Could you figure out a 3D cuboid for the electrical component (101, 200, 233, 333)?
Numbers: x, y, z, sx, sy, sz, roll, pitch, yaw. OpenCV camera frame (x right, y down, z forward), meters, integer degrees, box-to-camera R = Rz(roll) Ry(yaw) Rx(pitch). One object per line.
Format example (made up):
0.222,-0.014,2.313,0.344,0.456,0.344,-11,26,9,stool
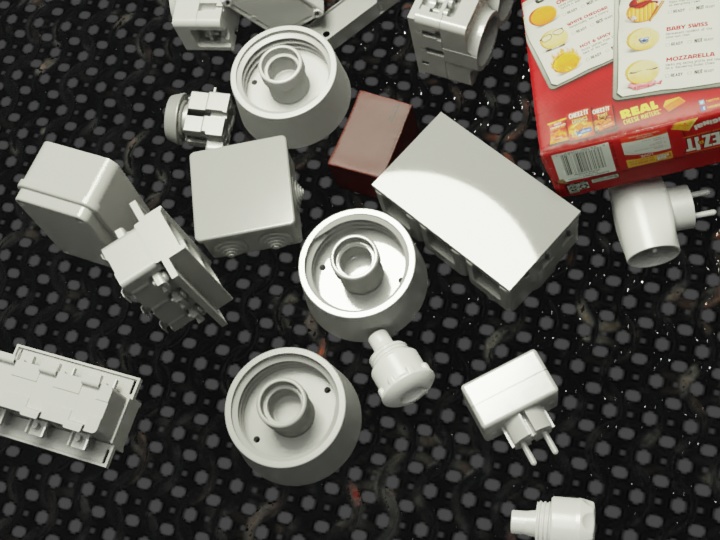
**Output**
-0.161,0.004,0.896,0.063,0.121,0.078,-33,66,-1,electrical component

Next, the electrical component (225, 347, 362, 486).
-0.057,0.114,0.865,0.108,0.060,0.108,-4,67,9,electrical component

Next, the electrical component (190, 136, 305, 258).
-0.099,-0.063,0.952,0.100,0.048,0.099,-10,67,6,electrical component

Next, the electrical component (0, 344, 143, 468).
-0.256,0.109,0.902,0.121,0.063,0.078,13,71,15,electrical component

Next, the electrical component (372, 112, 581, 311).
0.098,-0.047,0.903,0.150,0.061,0.089,39,80,22,electrical component

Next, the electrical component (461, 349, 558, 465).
0.126,0.114,0.839,0.066,0.047,0.076,-27,66,-2,electrical component

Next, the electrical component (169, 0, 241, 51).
-0.149,-0.262,1.041,0.056,0.050,0.089,3,69,12,electrical component

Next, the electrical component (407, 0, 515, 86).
0.105,-0.255,0.971,0.062,0.089,0.150,19,73,17,electrical component

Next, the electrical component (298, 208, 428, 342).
0.000,0.000,0.902,0.108,0.060,0.108,-4,67,9,electrical component

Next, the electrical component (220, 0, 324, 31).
-0.078,-0.267,1.011,0.062,0.096,0.061,-20,62,35,electrical component

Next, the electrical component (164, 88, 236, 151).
-0.148,-0.138,0.994,0.055,0.048,0.066,7,70,5,electrical component

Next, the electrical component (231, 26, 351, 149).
-0.066,-0.172,0.984,0.108,0.060,0.108,-4,67,9,electrical component

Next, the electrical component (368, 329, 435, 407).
0.028,0.077,0.875,0.048,0.048,0.062,-30,59,-3,electrical component

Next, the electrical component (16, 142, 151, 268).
-0.238,-0.053,0.938,0.078,0.113,0.057,16,69,16,electrical component

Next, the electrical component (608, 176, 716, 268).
0.251,-0.048,0.885,0.079,0.044,0.077,-11,67,6,electrical component

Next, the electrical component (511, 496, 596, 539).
0.145,0.191,0.807,0.062,0.043,0.043,2,68,12,electrical component
